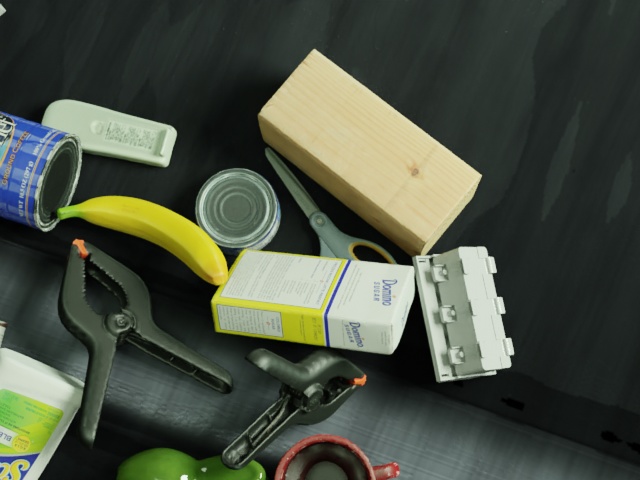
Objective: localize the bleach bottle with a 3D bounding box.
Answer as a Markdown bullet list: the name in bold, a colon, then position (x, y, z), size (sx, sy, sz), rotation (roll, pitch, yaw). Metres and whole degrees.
- **bleach bottle**: position (-0.321, 0.236, 1.020), size (0.102, 0.068, 0.251), rotation (28, 86, -18)

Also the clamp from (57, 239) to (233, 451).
- **clamp**: position (-0.202, 0.095, 1.035), size (0.164, 0.036, 0.210), rotation (-26, 72, -36)

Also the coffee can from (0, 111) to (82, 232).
- **coffee can**: position (-0.324, -0.077, 1.066), size (0.140, 0.103, 0.103), rotation (18, 80, 5)

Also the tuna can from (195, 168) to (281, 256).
- **tuna can**: position (-0.083, -0.029, 1.082), size (0.086, 0.034, 0.086), rotation (0, 78, 2)

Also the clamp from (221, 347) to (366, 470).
- **clamp**: position (-0.020, 0.134, 0.985), size (0.039, 0.120, 0.171), rotation (34, 37, 29)

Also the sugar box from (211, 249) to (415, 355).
- **sugar box**: position (-0.005, 0.057, 1.016), size (0.176, 0.048, 0.093), rotation (8, 37, 15)

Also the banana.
- **banana**: position (-0.163, -0.005, 1.058), size (0.198, 0.037, 0.069), rotation (19, 44, 21)

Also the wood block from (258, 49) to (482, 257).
- **wood block**: position (0.047, -0.082, 1.060), size (0.206, 0.090, 0.091), rotation (39, 81, 9)

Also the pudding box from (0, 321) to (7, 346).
- **pudding box**: position (-0.381, 0.112, 1.063), size (0.113, 0.039, 0.090), rotation (12, 80, 7)

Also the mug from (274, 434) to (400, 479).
- **mug**: position (0.017, 0.227, 1.001), size (0.117, 0.081, 0.093), rotation (-16, 78, -1)

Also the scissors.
- **scissors**: position (-0.007, 0.001, 1.082), size (0.202, 0.016, 0.096), rotation (39, 83, 9)
